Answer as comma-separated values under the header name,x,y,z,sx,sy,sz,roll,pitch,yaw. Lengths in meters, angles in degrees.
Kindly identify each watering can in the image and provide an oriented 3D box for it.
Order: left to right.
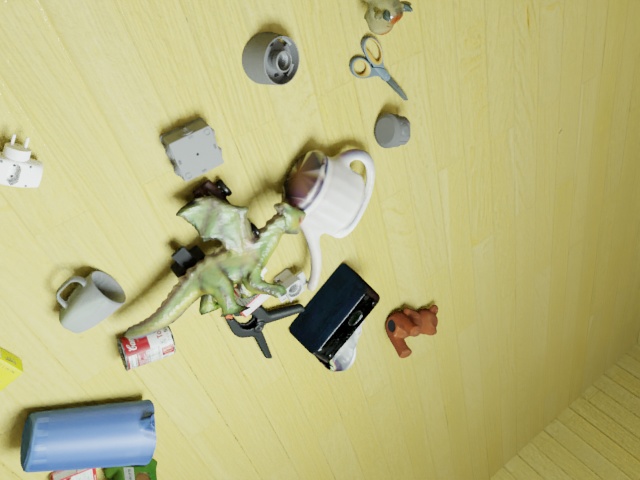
name,x,y,z,sx,sy,sz,roll,pitch,yaw
watering can,0.004,-0.058,1.157,0.222,0.105,0.347,26,91,-41

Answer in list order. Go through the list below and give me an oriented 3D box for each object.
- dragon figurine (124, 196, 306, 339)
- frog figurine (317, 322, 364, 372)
name,x,y,z,sx,sy,sz,roll,pitch,yaw
dragon figurine,-0.209,0.032,1.017,0.412,0.123,0.240,-17,103,-15
frog figurine,0.067,0.277,1.400,0.161,0.124,0.134,-29,163,-31
